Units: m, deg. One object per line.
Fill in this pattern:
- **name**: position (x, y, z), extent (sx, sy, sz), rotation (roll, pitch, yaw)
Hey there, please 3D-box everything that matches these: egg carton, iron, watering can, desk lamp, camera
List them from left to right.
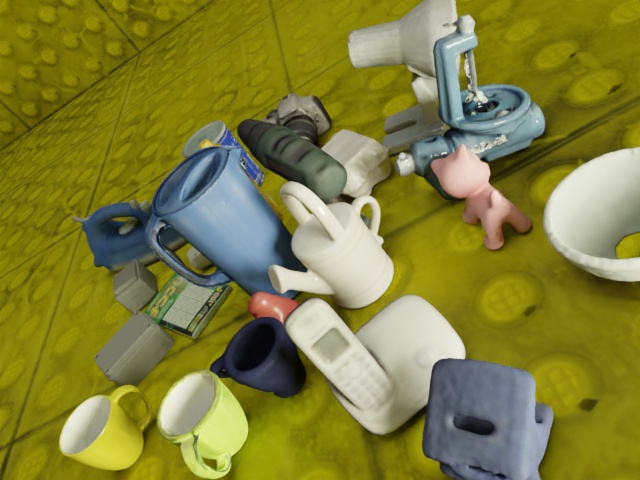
- **iron**: position (-0.389, -0.030, 1.188), extent (0.257, 0.142, 0.118), rotation (-17, 41, 28)
- **camera**: position (-0.058, -0.216, 1.138), extent (0.143, 0.101, 0.136), rotation (-25, 38, 19)
- **watering can**: position (0.008, 0.003, 0.756), extent (0.100, 0.195, 0.173), rotation (1, 51, 42)
- **egg carton**: position (0.049, -0.129, 0.975), extent (0.107, 0.070, 0.149), rotation (-45, 36, -9)
- **desk lamp**: position (0.149, -0.262, 0.908), extent (0.202, 0.214, 0.118), rotation (-16, 41, 29)

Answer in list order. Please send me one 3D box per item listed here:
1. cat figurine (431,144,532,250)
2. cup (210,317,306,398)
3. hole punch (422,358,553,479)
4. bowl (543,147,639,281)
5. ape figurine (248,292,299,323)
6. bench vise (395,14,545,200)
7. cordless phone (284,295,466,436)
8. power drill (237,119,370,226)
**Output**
- **cat figurine**: position (0.199, -0.067, 0.732), extent (0.067, 0.118, 0.127), rotation (-36, 35, 4)
- **cup**: position (-0.072, 0.165, 0.734), extent (0.117, 0.095, 0.091), rotation (-27, 37, 16)
- **hole punch**: position (0.152, 0.173, 0.531), extent (0.108, 0.091, 0.101), rotation (0, 50, 41)
- **bowl**: position (0.327, -0.016, 0.600), extent (0.167, 0.075, 0.167), rotation (-23, 38, 20)
- **ape figurine**: position (-0.066, 0.104, 0.799), extent (0.076, 0.092, 0.077), rotation (-29, 36, 13)
- **bench vise**: position (0.188, -0.168, 0.765), extent (0.207, 0.220, 0.121), rotation (-45, 36, -8)
- **cordless phone**: position (0.057, 0.106, 0.607), extent (0.147, 0.186, 0.093), rotation (-43, 36, -7)
- **power drill**: position (-0.020, -0.084, 0.865), extent (0.076, 0.209, 0.228), rotation (-46, 36, -10)
